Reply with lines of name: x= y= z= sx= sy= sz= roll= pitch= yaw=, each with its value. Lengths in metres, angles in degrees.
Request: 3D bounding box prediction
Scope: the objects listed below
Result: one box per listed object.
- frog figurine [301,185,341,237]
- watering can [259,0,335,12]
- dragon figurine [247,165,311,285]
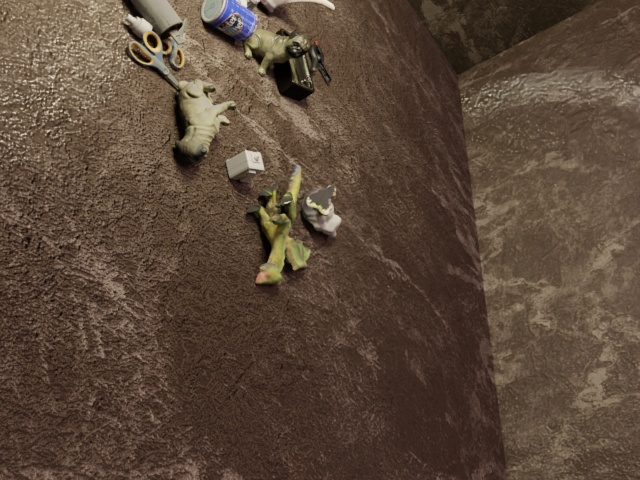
frog figurine: x=0.005 y=-0.082 z=1.636 sx=0.156 sy=0.123 sz=0.141 roll=85 pitch=-2 yaw=-53
watering can: x=-0.121 y=-0.894 z=1.821 sx=0.342 sy=0.222 sz=0.106 roll=42 pitch=22 yaw=-33
dragon figurine: x=-0.090 y=-0.026 z=1.472 sx=0.419 sy=0.122 sz=0.238 roll=-59 pitch=137 yaw=-50
